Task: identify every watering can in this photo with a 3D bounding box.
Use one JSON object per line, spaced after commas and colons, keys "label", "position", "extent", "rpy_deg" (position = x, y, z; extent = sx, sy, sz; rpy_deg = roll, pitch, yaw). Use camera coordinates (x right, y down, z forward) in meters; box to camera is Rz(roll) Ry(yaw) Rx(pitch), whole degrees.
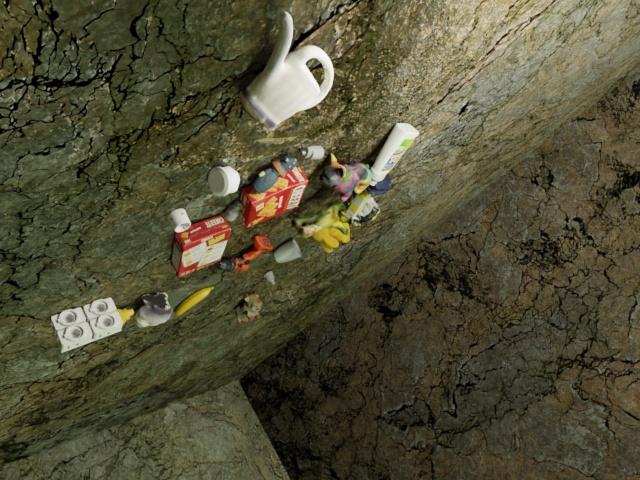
{"label": "watering can", "position": [-0.086, -0.358, 1.143], "extent": [0.223, 0.105, 0.345], "rpy_deg": [-37, 163, 10]}

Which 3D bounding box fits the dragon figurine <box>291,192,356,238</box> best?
{"label": "dragon figurine", "position": [0.006, -0.099, 1.968], "extent": [0.242, 0.120, 0.417], "rpy_deg": [-7, -161, 12]}

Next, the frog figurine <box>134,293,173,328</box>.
{"label": "frog figurine", "position": [-0.618, 0.277, 1.876], "extent": [0.157, 0.123, 0.139], "rpy_deg": [-55, 174, 23]}
